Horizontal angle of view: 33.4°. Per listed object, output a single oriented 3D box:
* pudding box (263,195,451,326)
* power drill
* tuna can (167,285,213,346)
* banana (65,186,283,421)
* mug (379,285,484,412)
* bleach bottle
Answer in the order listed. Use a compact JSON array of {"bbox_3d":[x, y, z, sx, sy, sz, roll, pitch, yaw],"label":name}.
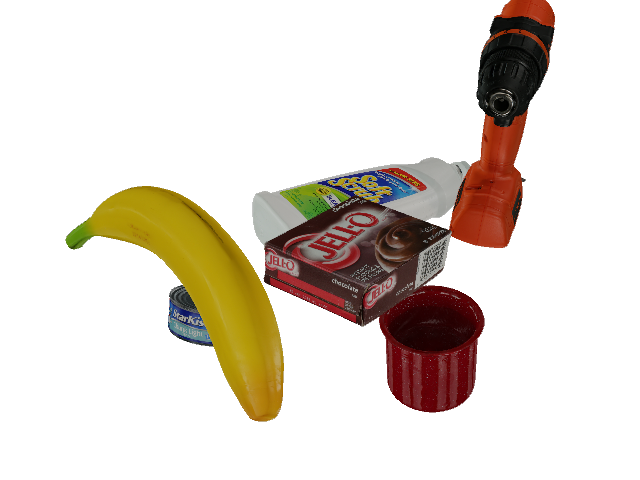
[{"bbox_3d":[0.027,0.012,0.772,0.090,0.039,0.113,23,31,31],"label":"pudding box"},{"bbox_3d":[0.150,-0.090,0.877,0.057,0.188,0.184,15,36,11],"label":"power drill"},{"bbox_3d":[-0.096,0.067,0.974,0.086,0.034,0.086,6,15,-2],"label":"tuna can"},{"bbox_3d":[-0.073,0.019,0.599,0.037,0.070,0.198,4,25,-47],"label":"banana"},{"bbox_3d":[0.102,0.094,0.978,0.093,0.081,0.117,2,38,8],"label":"mug"},{"bbox_3d":[0.057,-0.044,1.190,0.250,0.068,0.103,-20,43,-24],"label":"bleach bottle"}]
